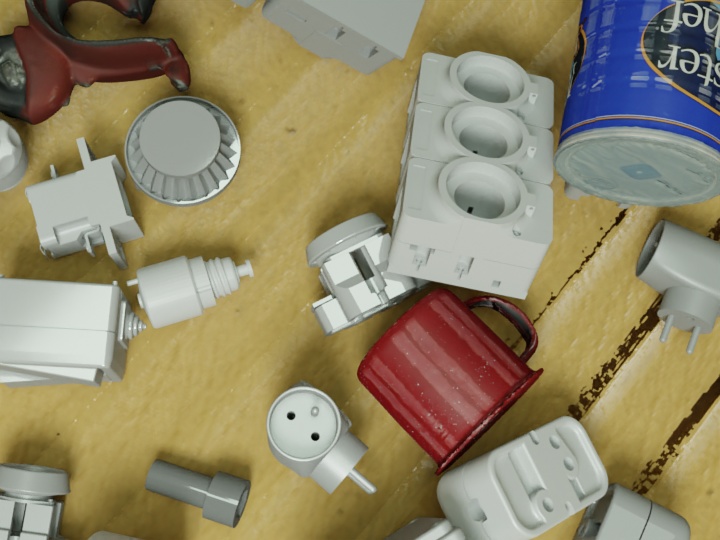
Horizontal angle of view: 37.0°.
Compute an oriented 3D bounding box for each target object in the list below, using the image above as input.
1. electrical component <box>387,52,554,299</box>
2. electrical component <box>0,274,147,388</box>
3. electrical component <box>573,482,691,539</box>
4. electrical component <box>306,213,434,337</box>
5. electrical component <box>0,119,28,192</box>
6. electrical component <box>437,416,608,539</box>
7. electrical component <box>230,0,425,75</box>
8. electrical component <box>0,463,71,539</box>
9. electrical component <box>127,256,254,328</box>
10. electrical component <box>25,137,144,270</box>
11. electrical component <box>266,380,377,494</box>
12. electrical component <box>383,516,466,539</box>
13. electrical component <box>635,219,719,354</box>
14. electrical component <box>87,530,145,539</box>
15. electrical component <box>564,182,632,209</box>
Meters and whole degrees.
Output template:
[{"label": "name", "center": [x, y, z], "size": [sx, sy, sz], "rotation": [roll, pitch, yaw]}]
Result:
[{"label": "electrical component", "center": [0.073, -0.066, 0.684], "size": [0.089, 0.061, 0.150], "rotation": [12, 50, -3]}, {"label": "electrical component", "center": [-0.182, 0.041, 0.668], "size": [0.096, 0.061, 0.061], "rotation": [4, 75, -4]}, {"label": "electrical component", "center": [0.160, 0.187, 0.660], "size": [0.059, 0.053, 0.095], "rotation": [27, 75, 3]}, {"label": "electrical component", "center": [0.000, 0.000, 0.695], "size": [0.078, 0.058, 0.057], "rotation": [-26, 82, -10]}, {"label": "electrical component", "center": [-0.235, -0.070, 0.692], "size": [0.043, 0.062, 0.043], "rotation": [1, 76, -4]}, {"label": "electrical component", "center": [0.096, 0.132, 0.652], "size": [0.095, 0.059, 0.053], "rotation": [-15, 74, -44]}, {"label": "electrical component", "center": [-0.045, -0.222, 0.718], "size": [0.186, 0.060, 0.105], "rotation": [26, 74, -21]}, {"label": "electrical component", "center": [-0.202, 0.147, 0.648], "size": [0.066, 0.048, 0.055], "rotation": [8, 83, -2]}, {"label": "electrical component", "center": [-0.108, 0.010, 0.693], "size": [0.078, 0.040, 0.040], "rotation": [-17, 77, -9]}, {"label": "electrical component", "center": [-0.180, -0.039, 0.700], "size": [0.064, 0.042, 0.081], "rotation": [-18, 77, -5]}, {"label": "electrical component", "center": [-0.021, 0.109, 0.654], "size": [0.079, 0.077, 0.044], "rotation": [40, 76, 6]}, {"label": "electrical component", "center": [0.014, 0.193, 0.619], "size": [0.109, 0.108, 0.056], "rotation": [-30, 82, -11]}, {"label": "electrical component", "center": [0.222, 0.017, 0.714], "size": [0.077, 0.044, 0.079], "rotation": [24, 75, 2]}, {"label": "electrical component", "center": [-0.148, 0.201, 0.608], "size": [0.060, 0.108, 0.108], "rotation": [17, 75, 7]}, {"label": "electrical component", "center": [0.175, -0.095, 0.733], "size": [0.050, 0.055, 0.089], "rotation": [10, 75, -2]}]
